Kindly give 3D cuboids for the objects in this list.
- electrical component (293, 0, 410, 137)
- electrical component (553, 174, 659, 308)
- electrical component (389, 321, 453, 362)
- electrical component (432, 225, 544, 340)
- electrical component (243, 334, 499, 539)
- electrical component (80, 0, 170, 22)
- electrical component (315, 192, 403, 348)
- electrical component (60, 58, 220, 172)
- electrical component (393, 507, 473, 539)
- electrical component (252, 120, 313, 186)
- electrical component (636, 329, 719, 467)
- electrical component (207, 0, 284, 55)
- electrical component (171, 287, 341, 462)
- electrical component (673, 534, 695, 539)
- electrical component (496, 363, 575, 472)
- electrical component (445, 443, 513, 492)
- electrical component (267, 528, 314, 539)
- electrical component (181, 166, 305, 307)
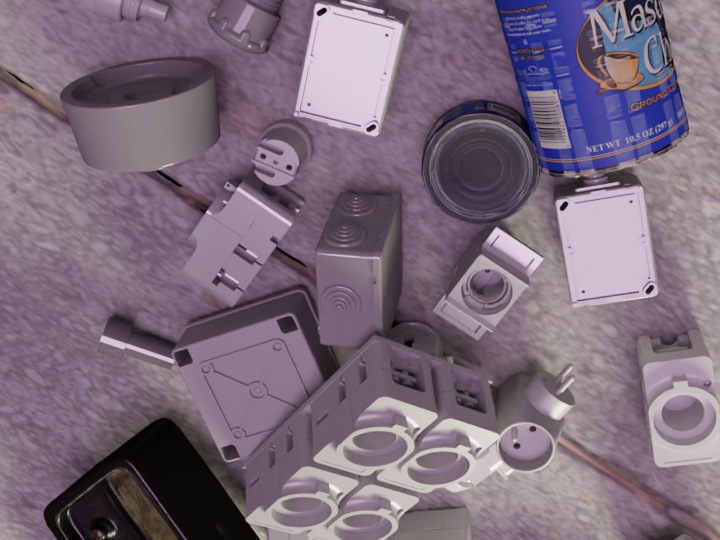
[{"bbox_3d":[-0.003,-0.150,0.742,0.062,0.061,0.096,14,113,2],"label":"electrical component"},{"bbox_3d":[0.175,-0.029,0.772,0.062,0.061,0.096,-9,102,11],"label":"electrical component"},{"bbox_3d":[0.039,0.069,0.829,0.066,0.055,0.048,-4,112,9],"label":"electrical component"},{"bbox_3d":[0.093,0.005,0.791,0.042,0.063,0.081,33,113,-8],"label":"electrical component"},{"bbox_3d":[0.004,0.138,0.801,0.105,0.060,0.186,21,132,-27],"label":"electrical component"},{"bbox_3d":[-0.165,-0.192,0.761,0.061,0.035,0.035,20,113,-3],"label":"electrical component"},{"bbox_3d":[0.000,0.000,0.782,0.048,0.099,0.099,5,125,10],"label":"electrical component"},{"bbox_3d":[-0.150,-0.104,0.758,0.108,0.108,0.060,-3,118,9],"label":"electrical component"},{"bbox_3d":[0.065,0.256,0.900,0.062,0.061,0.096,-6,111,10],"label":"electrical component"},{"bbox_3d":[-0.057,-0.085,0.784,0.040,0.046,0.040,3,112,6],"label":"electrical component"},{"bbox_3d":[0.242,0.099,0.815,0.050,0.055,0.089,-9,111,11],"label":"electrical component"},{"bbox_3d":[-0.073,-0.185,0.747,0.048,0.048,0.062,30,106,-5],"label":"electrical component"},{"bbox_3d":[-0.075,0.083,0.850,0.109,0.056,0.108,-18,109,14],"label":"electrical component"},{"bbox_3d":[0.267,0.262,0.859,0.064,0.099,0.099,-42,102,14],"label":"electrical component"},{"bbox_3d":[0.137,0.104,0.819,0.044,0.077,0.079,36,112,-7],"label":"electrical component"},{"bbox_3d":[0.083,0.138,0.851,0.057,0.058,0.078,-41,102,17],"label":"electrical component"},{"bbox_3d":[-0.037,0.218,0.905,0.076,0.047,0.083,2,112,7],"label":"electrical component"},{"bbox_3d":[-0.092,-0.028,0.810,0.056,0.050,0.089,34,112,-7],"label":"electrical component"}]
